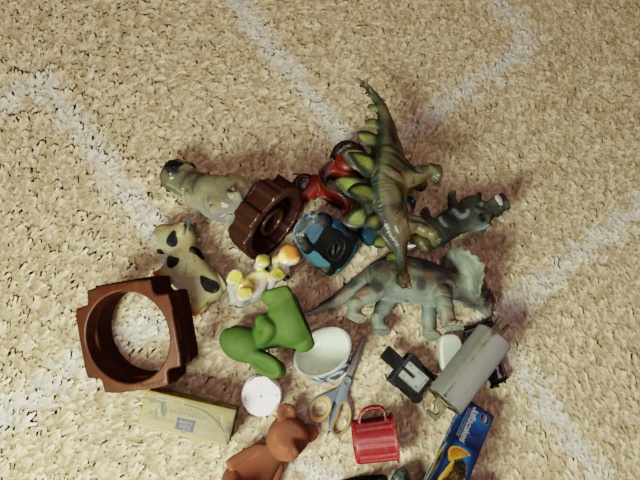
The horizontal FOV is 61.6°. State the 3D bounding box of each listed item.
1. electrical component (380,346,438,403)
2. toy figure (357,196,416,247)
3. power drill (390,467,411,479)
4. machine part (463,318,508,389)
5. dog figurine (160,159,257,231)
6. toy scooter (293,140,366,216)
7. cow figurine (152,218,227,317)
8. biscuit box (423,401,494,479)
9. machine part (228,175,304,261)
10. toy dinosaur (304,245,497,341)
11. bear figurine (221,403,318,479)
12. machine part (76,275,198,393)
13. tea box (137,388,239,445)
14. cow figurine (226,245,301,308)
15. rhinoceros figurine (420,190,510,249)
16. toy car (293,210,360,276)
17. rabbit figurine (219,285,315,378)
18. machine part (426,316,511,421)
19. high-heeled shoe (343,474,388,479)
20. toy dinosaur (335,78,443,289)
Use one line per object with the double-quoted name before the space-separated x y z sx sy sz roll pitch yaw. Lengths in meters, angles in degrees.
"electrical component" 0.170 0.265 1.084 0.119 0.047 0.075 37 76 4
"toy figure" 0.150 -0.046 1.149 0.154 0.058 0.064 -37 122 -13
"power drill" 0.207 0.547 1.010 0.207 0.086 0.232 29 75 6
"machine part" 0.349 0.235 1.112 0.084 0.039 0.139 -12 77 -13
"dog figurine" -0.237 -0.109 1.073 0.190 0.172 0.121 27 66 -6
"toy scooter" 0.045 -0.123 1.134 0.184 0.075 0.135 -38 63 -11
"cow figurine" -0.265 0.043 1.078 0.127 0.085 0.195 -43 82 -6
"biscuit box" 0.260 0.404 1.016 0.063 0.059 0.203 33 51 10
"machine part" -0.106 -0.044 1.068 0.056 0.179 0.179 36 77 20
"toy dinosaur" 0.173 0.094 1.094 0.405 0.131 0.192 8 60 5
"bear figurine" -0.085 0.414 0.994 0.196 0.132 0.120 -41 112 -8
"machine part" -0.340 0.173 1.007 0.202 0.087 0.201 -10 90 11
"tea box" -0.243 0.329 1.009 0.170 0.098 0.068 12 77 -1
"cow figurine" -0.112 0.077 1.087 0.167 0.098 0.068 -30 72 -28
"rhinoceros figurine" 0.303 -0.049 1.127 0.190 0.073 0.112 -25 40 -5
"toy car" -0.002 -0.003 1.097 0.103 0.161 0.109 31 87 47
"rabbit figurine" -0.105 0.190 1.039 0.170 0.121 0.159 -24 76 -1
"machine part" 0.293 0.251 1.049 0.079 0.079 0.243 40 77 4
"high-heeled shoe" 0.032 0.543 0.998 0.249 0.086 0.145 -20 84 -5
"toy dinosaur" 0.137 -0.123 1.073 0.198 0.105 0.471 8 63 -15
